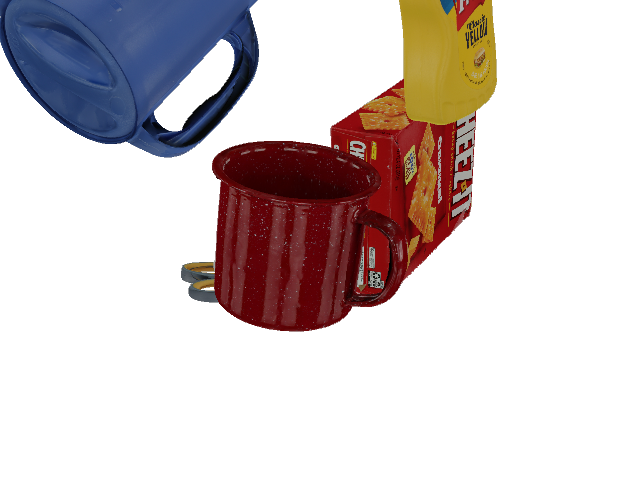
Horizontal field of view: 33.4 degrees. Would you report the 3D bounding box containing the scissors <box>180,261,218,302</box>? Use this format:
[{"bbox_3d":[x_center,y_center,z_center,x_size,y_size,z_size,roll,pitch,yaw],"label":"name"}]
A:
[{"bbox_3d":[-0.054,0.047,1.136,0.202,0.016,0.096,5,21,6],"label":"scissors"}]

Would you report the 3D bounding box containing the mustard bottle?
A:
[{"bbox_3d":[0.095,-0.191,0.799,0.058,0.191,0.096,16,39,34],"label":"mustard bottle"}]

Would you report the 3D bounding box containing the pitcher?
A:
[{"bbox_3d":[-0.119,-0.189,0.848,0.145,0.149,0.242,21,53,28],"label":"pitcher"}]

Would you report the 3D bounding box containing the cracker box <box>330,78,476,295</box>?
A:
[{"bbox_3d":[0.085,-0.063,1.046,0.072,0.164,0.213,14,29,26],"label":"cracker box"}]

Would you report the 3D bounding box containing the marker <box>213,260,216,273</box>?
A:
[{"bbox_3d":[-0.027,0.010,0.861,0.121,0.020,0.020,-15,-2,8],"label":"marker"}]

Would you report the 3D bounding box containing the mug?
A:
[{"bbox_3d":[-0.006,0.001,0.592,0.117,0.081,0.093,16,26,21],"label":"mug"}]
